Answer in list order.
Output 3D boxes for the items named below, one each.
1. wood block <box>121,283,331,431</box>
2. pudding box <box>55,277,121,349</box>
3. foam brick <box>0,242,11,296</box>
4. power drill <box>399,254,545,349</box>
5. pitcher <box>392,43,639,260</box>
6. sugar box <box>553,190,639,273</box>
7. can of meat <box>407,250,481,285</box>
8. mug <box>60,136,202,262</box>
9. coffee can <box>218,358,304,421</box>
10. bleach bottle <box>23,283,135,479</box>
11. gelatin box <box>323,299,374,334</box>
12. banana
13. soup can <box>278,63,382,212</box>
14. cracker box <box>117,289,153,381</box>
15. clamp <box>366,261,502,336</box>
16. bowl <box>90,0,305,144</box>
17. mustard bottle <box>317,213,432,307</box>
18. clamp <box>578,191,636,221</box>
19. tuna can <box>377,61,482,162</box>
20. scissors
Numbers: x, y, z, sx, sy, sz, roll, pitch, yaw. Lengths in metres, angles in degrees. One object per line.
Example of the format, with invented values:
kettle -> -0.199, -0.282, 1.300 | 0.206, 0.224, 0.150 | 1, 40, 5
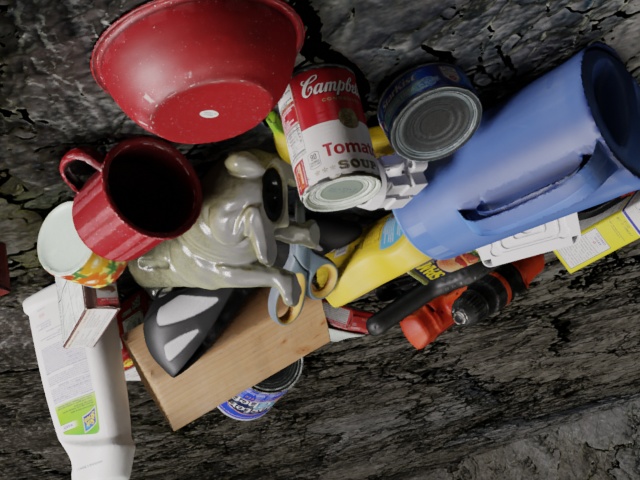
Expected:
wood block -> -0.102, 0.109, 1.192 | 0.206, 0.091, 0.090 | -29, 137, -16
pudding box -> -0.236, 0.049, 1.073 | 0.039, 0.090, 0.114 | -3, 157, -25
foam brick -> -0.337, 0.025, 1.003 | 0.053, 0.051, 0.078 | -19, 159, 17
power drill -> 0.190, 0.084, 1.404 | 0.184, 0.057, 0.188 | -31, 179, -41
pitcher -> 0.180, -0.063, 0.978 | 0.148, 0.145, 0.243 | 7, 154, -45
sugar box -> 0.369, -0.028, 1.270 | 0.177, 0.048, 0.093 | -32, -175, 46
can of meat -> 0.142, 0.006, 1.250 | 0.084, 0.057, 0.102 | -23, 159, 16
mug -> -0.170, -0.037, 0.910 | 0.117, 0.093, 0.082 | 33, 144, -21
coffee can -> -0.092, 0.189, 1.514 | 0.102, 0.103, 0.140 | -5, 158, -22
bleach bottle -> -0.253, 0.170, 1.146 | 0.103, 0.251, 0.068 | -25, 157, 28
gelatin box -> 0.025, 0.097, 1.390 | 0.089, 0.030, 0.073 | 17, 180, 36
banana -> 0.041, -0.090, 0.959 | 0.197, 0.037, 0.070 | -6, 158, -19
soup can -> 0.007, -0.082, 0.864 | 0.068, 0.102, 0.068 | -12, 159, -5
cracker box -> -0.166, 0.119, 1.329 | 0.213, 0.072, 0.164 | 4, 154, -41
clamp -> 0.150, 0.048, 1.350 | 0.210, 0.036, 0.164 | -28, -171, 6
bowl -> -0.084, -0.116, 0.785 | 0.162, 0.055, 0.162 | -12, 159, -5
mustard bottle -> 0.086, 0.002, 1.160 | 0.192, 0.058, 0.096 | -29, -161, 33
clamp -> 0.280, -0.035, 1.252 | 0.171, 0.039, 0.120 | -12, 159, -3
tuna can -> 0.094, -0.108, 0.911 | 0.086, 0.034, 0.086 | -12, 139, -11
scissors -> -0.007, 0.001, 1.092 | 0.096, 0.016, 0.202 | -15, 132, -40
